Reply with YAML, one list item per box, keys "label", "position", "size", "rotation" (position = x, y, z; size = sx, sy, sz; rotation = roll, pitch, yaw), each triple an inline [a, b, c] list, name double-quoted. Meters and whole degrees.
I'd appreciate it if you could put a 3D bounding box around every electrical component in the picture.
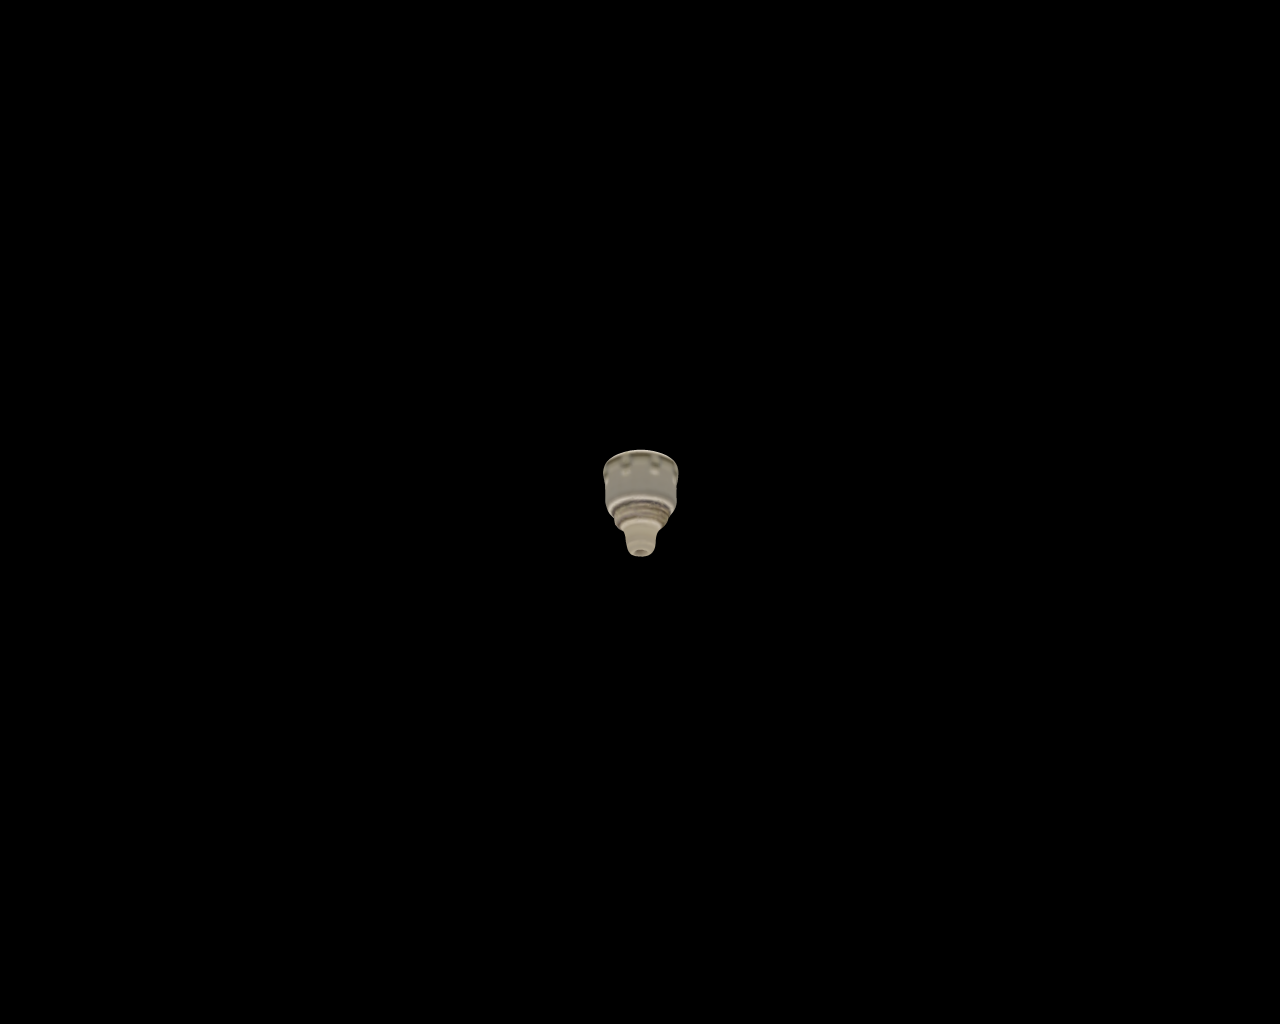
- label: "electrical component"
  position: [0.001, -0.003, 0.650]
  size: [0.048, 0.062, 0.048]
  rotation: [0, -24, 0]
